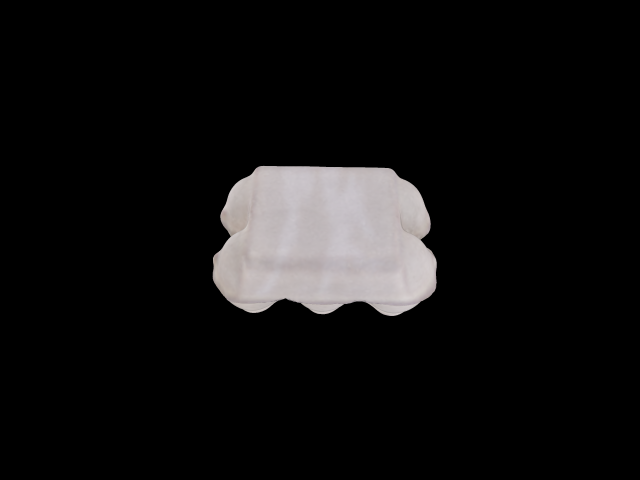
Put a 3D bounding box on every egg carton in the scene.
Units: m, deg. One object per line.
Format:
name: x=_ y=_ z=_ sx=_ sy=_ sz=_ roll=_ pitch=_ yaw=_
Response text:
egg carton: x=0.004 y=0.001 z=0.400 sx=0.150 sy=0.069 sz=0.107 roll=0 pitch=53 yaw=0
